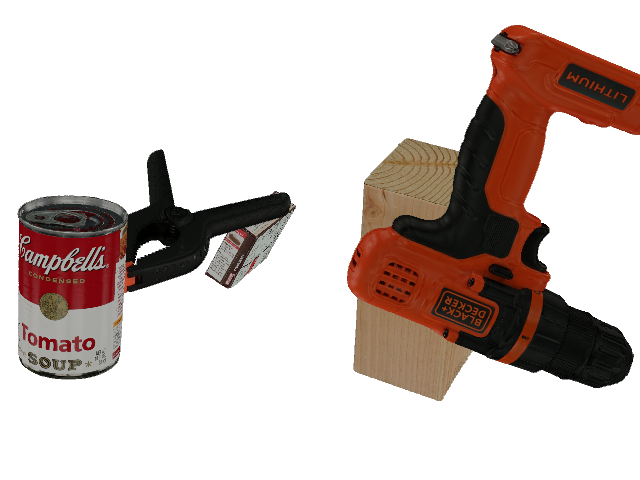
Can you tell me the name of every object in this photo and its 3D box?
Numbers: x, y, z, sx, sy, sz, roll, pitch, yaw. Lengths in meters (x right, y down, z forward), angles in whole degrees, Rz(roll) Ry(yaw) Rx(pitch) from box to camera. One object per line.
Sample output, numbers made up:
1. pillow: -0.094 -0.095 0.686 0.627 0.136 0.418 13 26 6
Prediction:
1. power drill: 0.131 -0.016 0.620 0.184 0.188 0.057 21 13 -11
2. wood block: 0.091 0.027 0.946 0.091 0.206 0.090 17 37 21
3. clamp: -0.149 -0.020 1.057 0.165 0.036 0.209 23 40 21
4. pudding box: -0.084 -0.001 1.298 0.039 0.090 0.113 34 31 7
5. soup can: -0.161 0.029 0.688 0.068 0.102 0.068 6 21 -2
